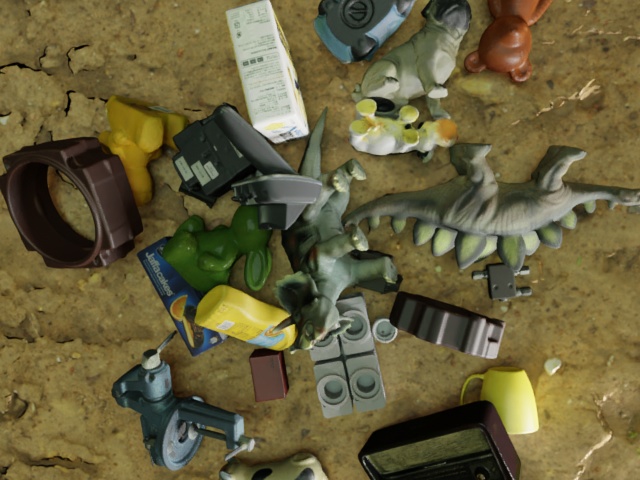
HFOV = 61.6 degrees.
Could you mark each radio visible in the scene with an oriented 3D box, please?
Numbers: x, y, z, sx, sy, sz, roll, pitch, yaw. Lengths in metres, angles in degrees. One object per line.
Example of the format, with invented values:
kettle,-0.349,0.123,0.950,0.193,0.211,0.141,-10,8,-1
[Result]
radio,0.188,0.348,0.846,0.230,0.073,0.131,-28,92,31

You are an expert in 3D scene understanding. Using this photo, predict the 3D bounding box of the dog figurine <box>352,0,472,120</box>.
dog figurine,0.146,-0.297,0.856,0.172,0.121,0.190,8,76,8

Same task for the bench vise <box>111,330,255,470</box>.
bench vise,-0.218,0.285,0.883,0.241,0.129,0.223,8,102,22

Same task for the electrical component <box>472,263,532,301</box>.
electrical component,0.300,0.070,0.888,0.094,0.021,0.063,-5,93,4

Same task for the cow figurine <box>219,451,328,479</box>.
cow figurine,-0.089,0.413,0.907,0.195,0.085,0.127,-21,97,8

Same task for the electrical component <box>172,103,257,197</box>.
electrical component,-0.167,-0.135,0.855,0.134,0.058,0.115,-30,84,13

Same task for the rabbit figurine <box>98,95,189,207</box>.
rabbit figurine,-0.316,-0.141,0.885,0.162,0.122,0.173,16,113,6

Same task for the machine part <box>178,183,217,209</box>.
machine part,-0.184,-0.130,0.910,0.084,0.039,0.138,29,96,8

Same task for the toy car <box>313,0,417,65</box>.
toy car,0.076,-0.353,0.843,0.161,0.103,0.109,-41,87,16

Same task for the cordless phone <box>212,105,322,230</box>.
cordless phone,-0.098,-0.105,0.763,0.184,0.147,0.089,47,71,-20

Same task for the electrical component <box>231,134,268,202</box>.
electrical component,-0.107,-0.119,0.898,0.075,0.048,0.119,3,93,4

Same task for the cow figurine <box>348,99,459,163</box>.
cow figurine,0.129,-0.162,0.854,0.167,0.098,0.068,10,71,3

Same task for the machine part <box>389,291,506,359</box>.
machine part,0.192,0.126,0.829,0.179,0.179,0.056,16,91,4

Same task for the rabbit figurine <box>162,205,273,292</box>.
rabbit figurine,-0.142,0.012,0.869,0.170,0.121,0.159,-34,99,11

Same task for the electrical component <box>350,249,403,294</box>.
electrical component,0.086,0.053,0.885,0.102,0.045,0.078,8,101,15

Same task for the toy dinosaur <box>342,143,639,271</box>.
toy dinosaur,0.248,-0.055,0.847,0.472,0.105,0.198,3,98,15

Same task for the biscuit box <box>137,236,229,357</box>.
biscuit box,-0.230,0.093,0.913,0.063,0.059,0.202,-29,90,5

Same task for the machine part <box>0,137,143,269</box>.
machine part,-0.402,-0.056,0.862,0.202,0.087,0.200,-2,113,22

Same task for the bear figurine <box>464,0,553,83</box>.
bear figurine,0.297,-0.353,0.816,0.120,0.132,0.195,17,88,6

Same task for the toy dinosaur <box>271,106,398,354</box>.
toy dinosaur,-0.006,-0.009,0.847,0.192,0.131,0.405,-28,54,25
